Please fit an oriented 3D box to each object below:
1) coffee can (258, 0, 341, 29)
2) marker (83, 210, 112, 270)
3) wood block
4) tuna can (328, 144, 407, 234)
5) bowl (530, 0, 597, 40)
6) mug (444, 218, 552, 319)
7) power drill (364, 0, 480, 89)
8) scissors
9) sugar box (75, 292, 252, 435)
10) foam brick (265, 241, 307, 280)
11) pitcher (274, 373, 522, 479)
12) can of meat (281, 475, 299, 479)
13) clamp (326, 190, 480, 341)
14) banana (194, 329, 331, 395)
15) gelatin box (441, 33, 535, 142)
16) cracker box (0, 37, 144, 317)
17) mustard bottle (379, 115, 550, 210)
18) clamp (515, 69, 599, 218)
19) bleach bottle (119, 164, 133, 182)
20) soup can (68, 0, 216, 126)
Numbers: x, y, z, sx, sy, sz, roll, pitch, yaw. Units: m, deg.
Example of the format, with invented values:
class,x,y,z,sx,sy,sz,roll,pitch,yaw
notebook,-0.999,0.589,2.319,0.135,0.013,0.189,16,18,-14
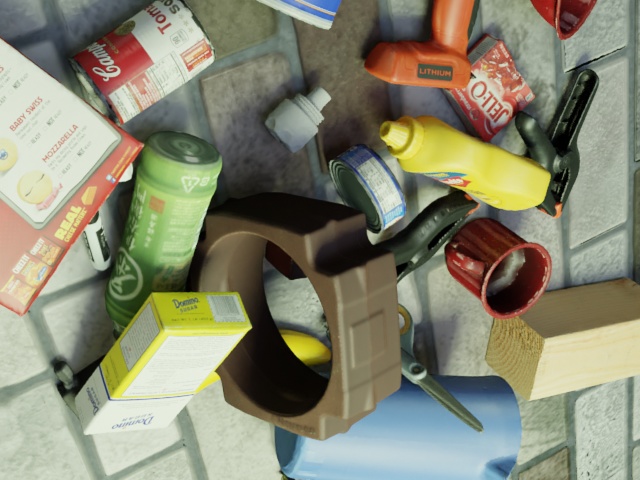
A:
class,x,y,z,sx,sy,sz,roll,pitch,yaw
coffee can,-0.010,-0.258,0.871,0.102,0.103,0.140,14,108,-36
marker,-0.194,-0.006,0.917,0.020,0.020,0.121,-27,160,-16
wood block,0.315,0.118,1.292,0.205,0.091,0.090,-8,121,-28
tuna can,0.046,-0.050,1.035,0.033,0.086,0.086,-34,129,-14
bowl,0.237,-0.276,1.016,0.161,0.055,0.162,-49,154,-35
mug,0.183,0.025,1.163,0.117,0.082,0.093,10,110,-35
power drill,0.101,-0.237,0.979,0.184,0.057,0.188,1,116,-32
scissors,0.105,0.123,1.112,0.096,0.202,0.016,-45,147,-33
sugar box,-0.145,0.112,0.964,0.093,0.048,0.176,3,143,-39
foam brick,-0.007,0.001,1.054,0.078,0.051,0.053,-9,120,-27
pitcher,0.077,0.198,1.139,0.242,0.149,0.145,7,70,-17
can of meat,0.020,0.261,1.216,0.102,0.058,0.084,28,98,-39
clamp,0.085,0.019,1.105,0.209,0.036,0.165,-36,161,-33
banana,-0.077,0.125,1.095,0.197,0.037,0.070,-16,137,-22
gelatin box,0.170,-0.153,1.087,0.073,0.030,0.089,-44,130,-2
cracker box,-0.262,-0.068,0.777,0.213,0.072,0.164,38,84,-35
mustard bottle,0.134,-0.081,1.063,0.191,0.096,0.058,18,89,-36
clamp,0.261,-0.102,1.162,0.120,0.039,0.171,-34,141,-17
bleach bottle,-0.275,-0.032,0.867,0.250,0.068,0.102,-14,123,-27
soup can,-0.144,-0.148,0.874,0.102,0.069,0.068,-36,129,-9
